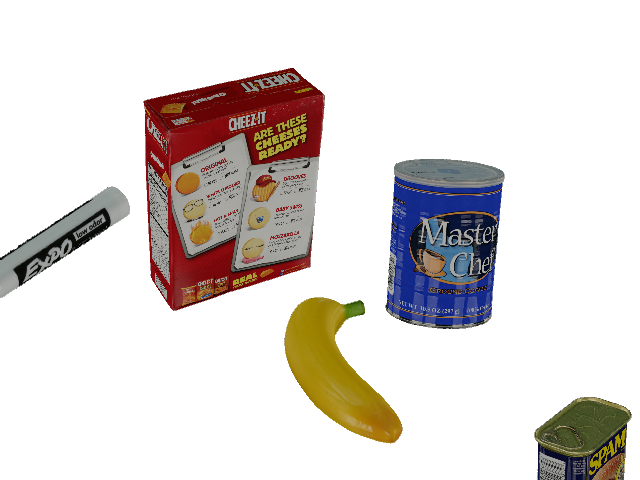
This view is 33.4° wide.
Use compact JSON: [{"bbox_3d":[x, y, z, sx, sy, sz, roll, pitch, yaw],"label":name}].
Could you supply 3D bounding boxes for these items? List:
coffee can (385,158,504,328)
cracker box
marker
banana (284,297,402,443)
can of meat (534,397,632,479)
[{"bbox_3d":[0.116,0.001,1.010,0.103,0.140,0.103,2,15,-1],"label":"coffee can"},{"bbox_3d":[-0.088,-0.051,1.058,0.164,0.214,0.072,-17,42,-26],"label":"cracker box"},{"bbox_3d":[-0.148,0.008,0.554,0.020,0.020,0.120,0,30,44],"label":"marker"},{"bbox_3d":[0.010,0.084,0.771,0.069,0.037,0.198,-6,24,-3],"label":"banana"},{"bbox_3d":[0.240,0.204,0.978,0.058,0.084,0.101,14,26,39],"label":"can of meat"}]
